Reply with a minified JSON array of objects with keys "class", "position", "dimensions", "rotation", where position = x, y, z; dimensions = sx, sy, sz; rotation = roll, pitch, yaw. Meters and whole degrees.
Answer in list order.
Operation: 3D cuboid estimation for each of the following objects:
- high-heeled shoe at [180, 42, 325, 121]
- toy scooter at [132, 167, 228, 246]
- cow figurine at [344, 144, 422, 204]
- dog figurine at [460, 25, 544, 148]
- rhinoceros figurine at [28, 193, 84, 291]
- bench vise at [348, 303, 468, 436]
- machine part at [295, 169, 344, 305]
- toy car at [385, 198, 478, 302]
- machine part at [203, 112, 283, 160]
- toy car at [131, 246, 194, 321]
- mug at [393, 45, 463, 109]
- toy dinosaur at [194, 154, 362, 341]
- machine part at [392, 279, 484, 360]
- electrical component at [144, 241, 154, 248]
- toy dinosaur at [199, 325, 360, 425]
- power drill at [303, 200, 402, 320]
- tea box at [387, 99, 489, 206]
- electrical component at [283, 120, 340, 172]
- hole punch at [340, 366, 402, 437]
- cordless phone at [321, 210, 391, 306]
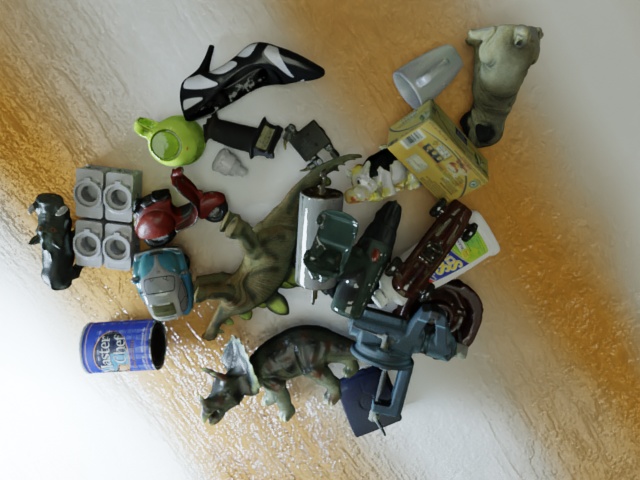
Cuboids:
[{"class":"high-heeled shoe","position":[-0.124,-0.259,0.932],"dimensions":[0.249,0.086,0.145],"rotation":[13,87,14]},{"class":"toy scooter","position":[-0.271,-0.067,0.987],"dimensions":[0.184,0.075,0.135],"rotation":[-20,137,1]},{"class":"cow figurine","position":[0.103,-0.118,0.951],"dimensions":[0.068,0.167,0.098],"rotation":[-10,96,47]},{"class":"dog figurine","position":[0.302,-0.251,0.903],"dimensions":[0.121,0.172,0.190],"rotation":[4,99,10]},{"class":"rhinoceros figurine","position":[-0.499,0.001,1.007],"dimensions":[0.073,0.112,0.190],"rotation":[8,114,0]},{"class":"bench vise","position":[0.149,0.228,0.993],"dimensions":[0.224,0.129,0.240],"rotation":[12,98,-3]},{"class":"machine part","position":[-0.002,-0.003,0.937],"dimensions":[0.079,0.079,0.243],"rotation":[3,108,-1]},{"class":"toy car","position":[0.199,0.014,0.941],"dimensions":[0.089,0.053,0.202],"rotation":[39,81,2]},{"class":"machine part","position":[-0.141,-0.191,0.974],"dimensions":[0.139,0.039,0.084],"rotation":[13,67,3]},{"class":"toy car","position":[-0.297,0.098,1.021],"dimensions":[0.109,0.103,0.161],"rotation":[-6,122,-5]},{"class":"mug","position":[0.193,-0.290,0.925],"dimensions":[0.107,0.109,0.081],"rotation":[-39,93,-2]},{"class":"toy dinosaur","position":[-0.095,0.018,1.007],"dimensions":[0.198,0.105,0.471],"rotation":[24,110,-24]},{"class":"machine part","position":[0.234,0.151,1.075],"dimensions":[0.179,0.056,0.179],"rotation":[0,105,-1]},{"class":"electrical component","position":[-0.325,0.039,1.060],"dimensions":[0.063,0.021,0.094],"rotation":[-32,111,9]},{"class":"toy dinosaur","position":[-0.046,0.237,1.068],"dimensions":[0.405,0.131,0.192],"rotation":[-25,113,-2]},{"class":"power drill","position":[0.060,0.013,0.903],"dimensions":[0.086,0.207,0.232],"rotation":[20,85,23]},{"class":"tea box","position":[0.209,-0.150,0.945],"dimensions":[0.098,0.068,0.169],"rotation":[-29,124,36]},{"class":"electrical component","position":[-0.022,-0.174,0.986],"dimensions":[0.078,0.045,0.102],"rotation":[-32,104,10]},{"class":"hole punch","position":[0.102,0.331,1.113],"dimensions":[0.142,0.092,0.115],"rotation":[-25,101,11]},{"class":"cordless phone","position":[0.081,0.027,1.029],"dimensions":[0.147,0.089,0.184],"rotation":[9,96,-12]}]
